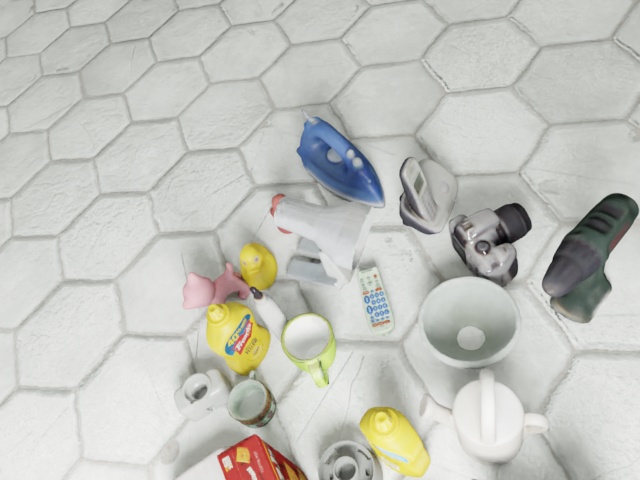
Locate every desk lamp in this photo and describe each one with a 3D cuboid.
[{"bbox_3d":[0.010,0.004,1.063,0.202,0.214,0.118,10,60,24],"label":"desk lamp"}]

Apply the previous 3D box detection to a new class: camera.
[{"bbox_3d":[0.321,-0.007,1.040,0.137,0.101,0.143,-28,52,-2],"label":"camera"}]

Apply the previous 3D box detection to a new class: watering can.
[{"bbox_3d":[0.234,0.255,0.827,0.172,0.194,0.101,-18,53,6],"label":"watering can"}]

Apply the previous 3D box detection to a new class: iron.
[{"bbox_3d":[0.045,-0.180,1.225,0.119,0.142,0.257,-39,54,-10],"label":"iron"}]

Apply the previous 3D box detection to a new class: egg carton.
[{"bbox_3d":[-0.172,0.409,0.932,0.150,0.069,0.107,-34,53,-7],"label":"egg carton"}]

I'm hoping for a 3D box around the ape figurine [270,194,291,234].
[{"bbox_3d":[-0.074,-0.063,1.214,0.077,0.092,0.076,11,61,25],"label":"ape figurine"}]

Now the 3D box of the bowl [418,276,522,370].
[{"bbox_3d":[0.252,0.150,0.970,0.167,0.075,0.167,-9,54,12],"label":"bowl"}]

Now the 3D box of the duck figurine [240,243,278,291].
[{"bbox_3d":[-0.135,0.041,1.165,0.077,0.086,0.104,-19,53,5],"label":"duck figurine"}]

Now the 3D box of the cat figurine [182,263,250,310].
[{"bbox_3d":[-0.216,0.094,1.135,0.128,0.118,0.067,-38,53,-10],"label":"cat figurine"}]

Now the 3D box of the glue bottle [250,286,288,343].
[{"bbox_3d":[-0.091,0.128,1.036,0.037,0.173,0.078,-35,53,-8],"label":"glue bottle"}]

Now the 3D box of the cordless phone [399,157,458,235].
[{"bbox_3d":[0.202,-0.113,1.099,0.094,0.185,0.148,11,60,24],"label":"cordless phone"}]

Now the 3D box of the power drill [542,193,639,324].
[{"bbox_3d":[0.419,0.043,0.905,0.075,0.209,0.230,30,70,33],"label":"power drill"}]
